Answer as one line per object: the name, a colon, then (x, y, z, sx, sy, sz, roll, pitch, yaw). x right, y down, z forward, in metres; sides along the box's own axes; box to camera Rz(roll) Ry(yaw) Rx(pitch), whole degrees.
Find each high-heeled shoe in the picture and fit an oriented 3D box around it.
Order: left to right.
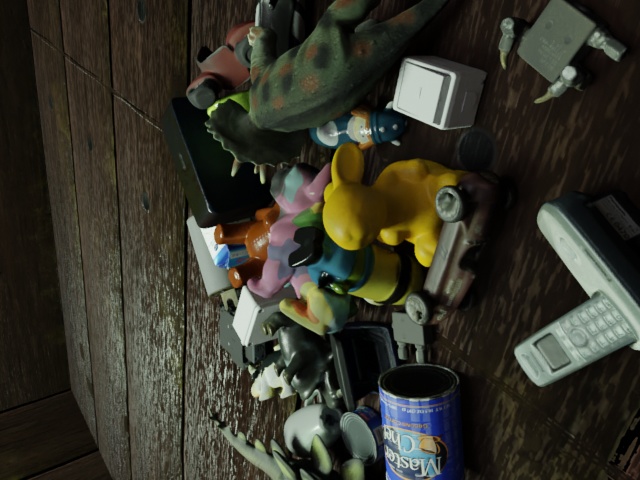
high-heeled shoe: (-0.053, -0.298, 0.813, 0.248, 0.086, 0.145, 89, -173, -50)

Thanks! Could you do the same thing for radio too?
radio: (-0.188, -0.145, 0.974, 0.073, 0.131, 0.229, -36, 73, 53)

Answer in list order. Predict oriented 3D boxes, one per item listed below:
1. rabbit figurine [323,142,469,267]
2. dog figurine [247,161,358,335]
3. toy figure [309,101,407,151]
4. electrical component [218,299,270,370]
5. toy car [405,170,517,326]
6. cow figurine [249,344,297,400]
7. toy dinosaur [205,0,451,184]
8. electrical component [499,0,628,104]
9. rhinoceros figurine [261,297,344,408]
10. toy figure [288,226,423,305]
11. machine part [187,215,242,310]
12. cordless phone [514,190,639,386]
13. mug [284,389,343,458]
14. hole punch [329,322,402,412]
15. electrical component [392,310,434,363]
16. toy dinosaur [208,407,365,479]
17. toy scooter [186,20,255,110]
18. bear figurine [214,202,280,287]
rabbit figurine: (0.071, -0.046, 0.622, 0.162, 0.173, 0.121, 46, 139, 29)
dog figurine: (-0.002, -0.002, 0.752, 0.192, 0.108, 0.219, 31, 108, 15)
toy figure: (0.048, -0.148, 0.720, 0.155, 0.058, 0.064, 11, 149, 50)
electrical component: (-0.156, 0.195, 1.107, 0.134, 0.058, 0.114, 23, 121, 49)
toy car: (0.156, 0.019, 0.597, 0.053, 0.089, 0.202, 41, 130, 42)
cow figurine: (-0.089, 0.253, 1.024, 0.167, 0.068, 0.098, -26, 74, 50)
toy dinosaur: (-0.004, -0.190, 0.644, 0.405, 0.131, 0.192, -14, 59, 49)
electrical component: (0.214, -0.176, 0.492, 0.102, 0.045, 0.078, 59, 143, 22)
rhinoceros figurine: (-0.021, 0.189, 0.880, 0.190, 0.112, 0.073, 64, 159, 1)
toy figure: (0.050, 0.036, 0.673, 0.089, 0.180, 0.082, 22, 88, 55)
machine part: (-0.218, 0.028, 1.111, 0.079, 0.079, 0.243, -35, 71, 53)
cordless phone: (0.234, 0.053, 0.513, 0.147, 0.089, 0.184, 59, 145, 22)
mug: (-0.002, 0.312, 0.930, 0.107, 0.081, 0.109, -45, 27, 47)
hole punch: (0.065, 0.179, 0.794, 0.116, 0.092, 0.142, -171, 66, -82)
electrical component: (0.124, 0.118, 0.728, 0.063, 0.021, 0.094, -2, 94, 55)
toy dinosaur: (-0.003, 0.413, 0.867, 0.472, 0.105, 0.198, 15, 119, 28)
toy scooter: (-0.148, -0.299, 0.882, 0.184, 0.075, 0.135, -36, 38, 11)
bear figurine: (-0.078, -0.013, 0.876, 0.196, 0.132, 0.120, -39, 70, 58)
